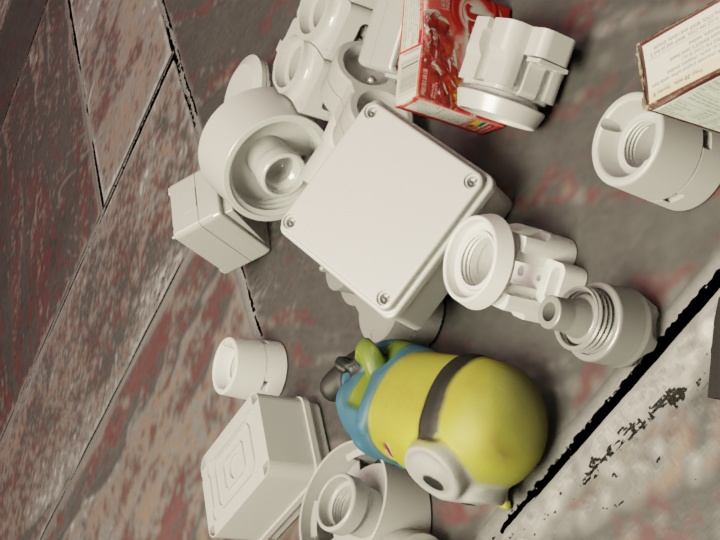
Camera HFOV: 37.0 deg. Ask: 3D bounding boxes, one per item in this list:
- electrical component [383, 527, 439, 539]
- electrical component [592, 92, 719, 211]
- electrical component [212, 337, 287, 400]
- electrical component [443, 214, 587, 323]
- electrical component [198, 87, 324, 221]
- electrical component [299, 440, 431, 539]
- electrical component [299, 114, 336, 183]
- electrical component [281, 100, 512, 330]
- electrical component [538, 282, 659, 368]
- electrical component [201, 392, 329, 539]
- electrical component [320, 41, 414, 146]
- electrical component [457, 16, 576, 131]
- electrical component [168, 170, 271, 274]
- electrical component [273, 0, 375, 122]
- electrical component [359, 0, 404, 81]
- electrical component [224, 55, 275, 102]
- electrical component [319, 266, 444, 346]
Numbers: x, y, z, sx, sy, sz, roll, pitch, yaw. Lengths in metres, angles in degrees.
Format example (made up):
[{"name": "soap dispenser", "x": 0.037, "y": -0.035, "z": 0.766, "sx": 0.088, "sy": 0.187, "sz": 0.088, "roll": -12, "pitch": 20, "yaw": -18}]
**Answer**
[{"name": "electrical component", "x": 0.040, "y": 0.186, "z": 0.664, "sx": 0.055, "sy": 0.045, "sz": 0.045, "roll": -1, "pitch": 79, "yaw": 60}, {"name": "electrical component", "x": 0.155, "y": -0.062, "z": 0.559, "sx": 0.055, "sy": 0.047, "sz": 0.055, "roll": -29, "pitch": 55, "yaw": 53}, {"name": "electrical component", "x": -0.096, "y": 0.086, "z": 0.929, "sx": 0.055, "sy": 0.047, "sz": 0.055, "roll": -29, "pitch": 55, "yaw": 53}, {"name": "electrical component", "x": 0.087, "y": -0.002, "z": 0.641, "sx": 0.078, "sy": 0.057, "sz": 0.058, "roll": 28, "pitch": 103, "yaw": 59}, {"name": "electrical component", "x": -0.075, "y": -0.092, "z": 0.904, "sx": 0.060, "sy": 0.108, "sz": 0.108, "roll": 50, "pitch": 122, "yaw": 47}, {"name": "electrical component", "x": 0.006, "y": 0.168, "z": 0.734, "sx": 0.099, "sy": 0.064, "sz": 0.099, "roll": -33, "pitch": 42, "yaw": 37}, {"name": "electrical component", "x": -0.017, "y": -0.097, "z": 0.869, "sx": 0.065, "sy": 0.044, "sz": 0.044, "roll": -65, "pitch": 32, "yaw": 12}, {"name": "electrical component", "x": 0.023, "y": -0.036, "z": 0.700, "sx": 0.109, "sy": 0.056, "sz": 0.108, "roll": 39, "pitch": 94, "yaw": 29}, {"name": "electrical component", "x": 0.123, "y": 0.027, "z": 0.565, "sx": 0.043, "sy": 0.062, "sz": 0.043, "roll": -29, "pitch": 55, "yaw": 52}, {"name": "electrical component", "x": -0.076, "y": 0.159, "z": 0.857, "sx": 0.113, "sy": 0.057, "sz": 0.078, "roll": -52, "pitch": 39, "yaw": 37}, {"name": "electrical component", "x": 0.005, "y": -0.096, "z": 0.810, "sx": 0.073, "sy": 0.052, "sz": 0.138, "roll": 121, "pitch": 140, "yaw": -53}, {"name": "electrical component", "x": 0.094, "y": -0.122, "z": 0.674, "sx": 0.078, "sy": 0.058, "sz": 0.057, "roll": 28, "pitch": 101, "yaw": 58}, {"name": "electrical component", "x": -0.122, "y": -0.045, "z": 0.991, "sx": 0.061, "sy": 0.096, "sz": 0.061, "roll": -26, "pitch": 54, "yaw": 21}, {"name": "electrical component", "x": -0.012, "y": -0.206, "z": 0.879, "sx": 0.150, "sy": 0.062, "sz": 0.089, "roll": -61, "pitch": 34, "yaw": 26}, {"name": "electrical component", "x": 0.042, "y": -0.170, "z": 0.775, "sx": 0.061, "sy": 0.062, "sz": 0.096, "roll": 31, "pitch": 106, "yaw": 59}, {"name": "electrical component", "x": -0.092, "y": -0.157, "z": 1.008, "sx": 0.080, "sy": 0.051, "sz": 0.080, "roll": -29, "pitch": 55, "yaw": 53}, {"name": "electrical component", "x": 0.000, "y": 0.000, "z": 0.771, "sx": 0.052, "sy": 0.074, "sz": 0.138, "roll": -62, "pitch": 33, "yaw": 25}]
